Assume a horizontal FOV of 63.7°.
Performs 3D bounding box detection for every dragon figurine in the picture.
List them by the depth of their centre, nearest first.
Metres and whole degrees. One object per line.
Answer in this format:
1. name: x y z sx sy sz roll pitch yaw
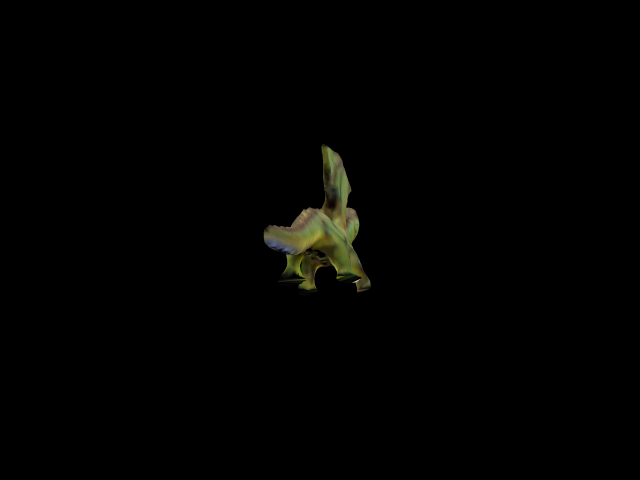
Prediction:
1. dragon figurine: 0.003 -0.043 0.850 0.122 0.247 0.404 -6 -21 15
